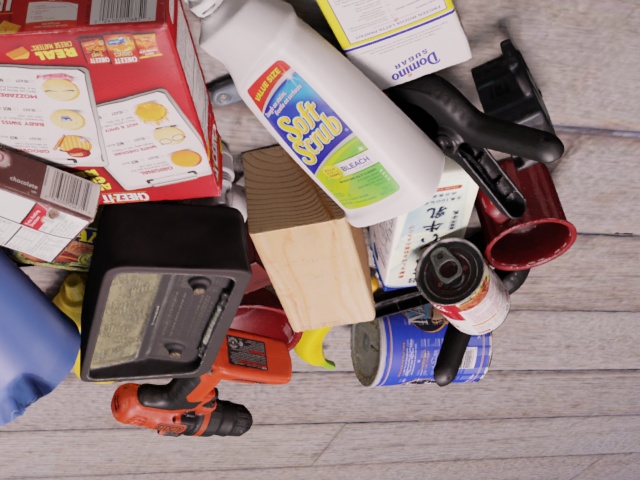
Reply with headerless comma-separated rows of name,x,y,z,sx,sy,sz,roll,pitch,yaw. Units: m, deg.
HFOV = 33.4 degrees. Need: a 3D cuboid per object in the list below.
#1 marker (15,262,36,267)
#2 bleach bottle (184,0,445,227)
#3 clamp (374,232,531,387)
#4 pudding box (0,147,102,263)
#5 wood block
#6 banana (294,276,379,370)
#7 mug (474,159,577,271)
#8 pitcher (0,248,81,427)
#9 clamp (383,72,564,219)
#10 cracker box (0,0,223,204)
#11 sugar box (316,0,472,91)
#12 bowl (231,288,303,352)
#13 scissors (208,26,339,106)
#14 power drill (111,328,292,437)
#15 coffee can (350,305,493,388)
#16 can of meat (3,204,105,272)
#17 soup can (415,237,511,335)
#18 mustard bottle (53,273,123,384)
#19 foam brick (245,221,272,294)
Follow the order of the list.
marker,-0.244,0.016,1.056,0.121,0.020,0.020,-1,147,-15
bleach bottle,-0.014,-0.112,0.839,0.103,0.068,0.250,-18,132,43
clamp,0.158,0.056,1.130,0.210,0.165,0.036,-37,128,0
pudding box,-0.243,-0.029,0.842,0.113,0.039,0.090,23,146,-26
wood block,-0.006,0.001,1.034,0.090,0.091,0.206,-9,149,6
banana,0.008,0.096,1.250,0.069,0.037,0.198,-4,148,-20
mug,0.192,-0.031,1.057,0.093,0.081,0.117,-33,143,31
pitcher,-0.333,0.040,0.935,0.149,0.145,0.242,-8,133,26
clamp,0.121,-0.092,0.876,0.171,0.039,0.120,37,151,1
cracker box,-0.172,-0.111,0.810,0.164,0.072,0.214,-3,150,4
sugar box,0.049,-0.185,0.799,0.093,0.048,0.176,-18,152,11
bowl,-0.102,0.090,1.185,0.162,0.055,0.162,-8,149,-5
scissors,-0.063,-0.115,0.897,0.202,0.016,0.096,-25,136,23
power drill,-0.115,0.169,1.199,0.184,0.057,0.188,14,141,-37
coffee can,0.118,0.120,1.258,0.140,0.103,0.103,0,147,-18
can of meat,-0.230,-0.016,0.974,0.101,0.057,0.084,11,145,-31
soup can,0.141,0.047,1.037,0.069,0.068,0.102,-21,151,16
mustard bottle,-0.237,0.090,1.140,0.096,0.058,0.191,-11,149,-1
foam brick,-0.090,0.024,1.086,0.078,0.051,0.053,-21,149,16
